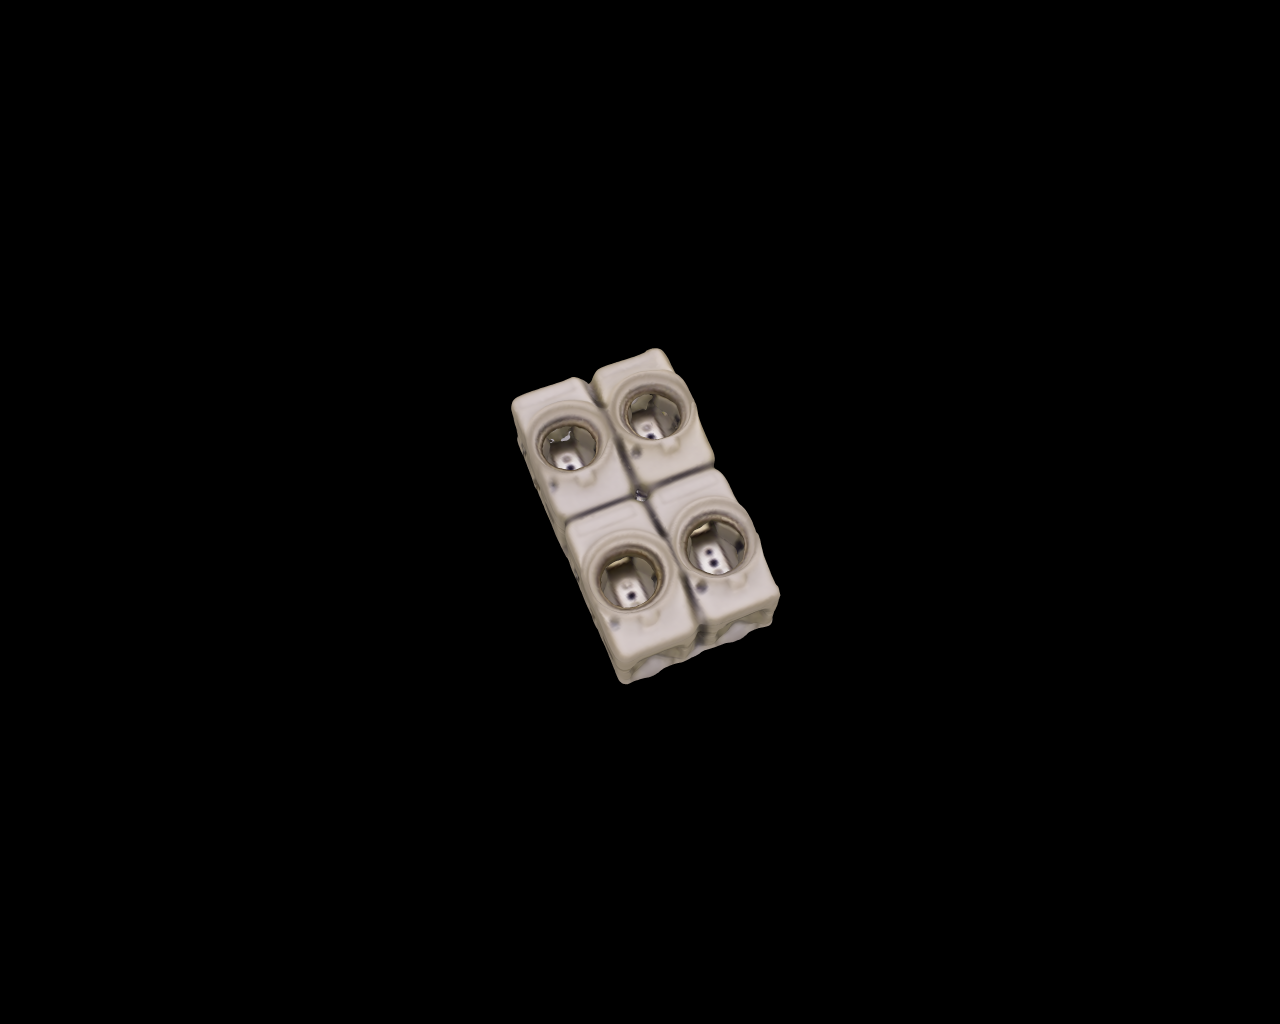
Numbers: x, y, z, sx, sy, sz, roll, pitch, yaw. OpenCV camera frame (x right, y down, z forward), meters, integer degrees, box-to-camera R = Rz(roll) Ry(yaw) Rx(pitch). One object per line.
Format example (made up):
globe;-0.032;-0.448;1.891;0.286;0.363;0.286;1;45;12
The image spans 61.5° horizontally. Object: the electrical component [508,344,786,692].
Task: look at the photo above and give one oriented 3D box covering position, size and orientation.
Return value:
electrical component;0.001;-0.003;0.650;0.105;0.186;0.060;-20;-24;-9
